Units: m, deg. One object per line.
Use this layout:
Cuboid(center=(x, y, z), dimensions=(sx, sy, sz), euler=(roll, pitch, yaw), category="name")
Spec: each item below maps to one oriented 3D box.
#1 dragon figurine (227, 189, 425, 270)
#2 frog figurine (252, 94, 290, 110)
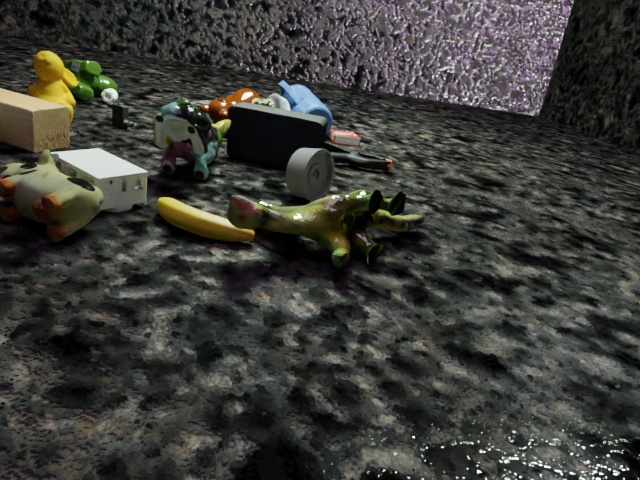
Cuboid(center=(0.003, -0.043, 0.852), dimensions=(0.244, 0.121, 0.411), euler=(14, 8, 28), category="dragon figurine")
Cuboid(center=(-0.119, -0.365, 1.542), dimensions=(0.121, 0.139, 0.159), euler=(-38, -21, 27), category="frog figurine")
